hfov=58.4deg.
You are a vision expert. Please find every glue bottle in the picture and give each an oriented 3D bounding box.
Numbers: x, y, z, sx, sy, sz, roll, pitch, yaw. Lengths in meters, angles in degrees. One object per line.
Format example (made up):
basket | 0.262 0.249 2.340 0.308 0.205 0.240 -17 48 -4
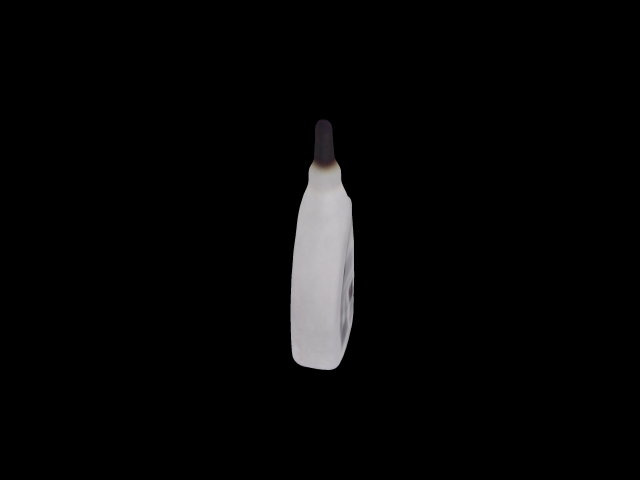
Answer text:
glue bottle | 0.004 0.001 0.400 0.037 0.173 0.078 6 28 12
